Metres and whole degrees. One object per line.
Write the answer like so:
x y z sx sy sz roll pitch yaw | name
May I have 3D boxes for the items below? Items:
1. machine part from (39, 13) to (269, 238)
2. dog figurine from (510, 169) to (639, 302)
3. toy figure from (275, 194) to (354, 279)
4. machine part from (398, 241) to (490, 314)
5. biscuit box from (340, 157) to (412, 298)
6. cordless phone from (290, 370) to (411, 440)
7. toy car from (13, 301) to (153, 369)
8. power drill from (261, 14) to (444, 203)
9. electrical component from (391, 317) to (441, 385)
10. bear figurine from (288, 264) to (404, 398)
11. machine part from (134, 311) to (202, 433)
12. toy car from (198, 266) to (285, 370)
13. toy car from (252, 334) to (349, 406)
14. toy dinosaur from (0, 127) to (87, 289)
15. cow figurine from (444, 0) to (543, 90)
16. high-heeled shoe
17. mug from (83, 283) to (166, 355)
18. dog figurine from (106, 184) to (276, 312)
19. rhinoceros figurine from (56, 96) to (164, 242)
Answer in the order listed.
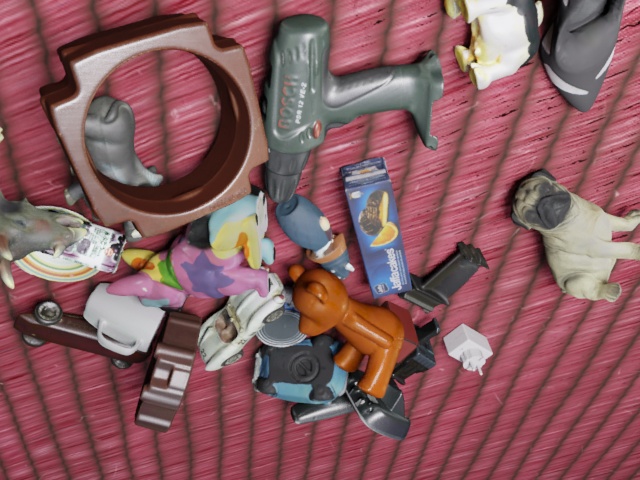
-0.167 -0.120 0.568 0.201 0.087 0.200 -27 129 -22 | machine part
0.337 -0.001 0.767 0.191 0.121 0.172 20 122 -3 | dog figurine
-0.001 -0.001 0.745 0.058 0.064 0.154 -53 130 -13 | toy figure
0.190 0.060 0.826 0.084 0.039 0.139 35 120 -22 | machine part
0.080 -0.011 0.743 0.063 0.059 0.202 -14 129 5 | biscuit box
0.046 0.291 0.916 0.184 0.147 0.088 -13 110 -10 | cordless phone
-0.359 0.145 0.829 0.202 0.053 0.089 23 137 -25 | toy car
0.033 -0.143 0.630 0.207 0.086 0.231 1 129 2 | power drill
0.161 0.178 0.895 0.047 0.075 0.119 36 115 -28 | electrical component
0.025 0.124 0.764 0.195 0.120 0.132 27 92 -32 | bear figurine
-0.230 0.194 0.810 0.056 0.179 0.179 18 125 -15 | machine part
-0.122 0.121 0.811 0.056 0.073 0.201 3 137 -49 | toy car
-0.027 0.226 0.899 0.162 0.109 0.102 -5 147 10 | toy car
-0.449 -0.091 0.544 0.131 0.192 0.404 -35 125 19 | toy dinosaur
0.184 -0.251 0.556 0.098 0.068 0.167 -21 131 4 | cow figurine
0.285 -0.216 0.545 0.086 0.145 0.248 -21 126 13 | high-heeled shoe
-0.290 0.116 0.785 0.107 0.109 0.080 25 129 -7 | mug
-0.175 0.017 0.713 0.219 0.108 0.191 -5 131 2 | dog figurine
-0.250 -0.083 0.652 0.112 0.073 0.190 -9 128 -13 | rhinoceros figurine
